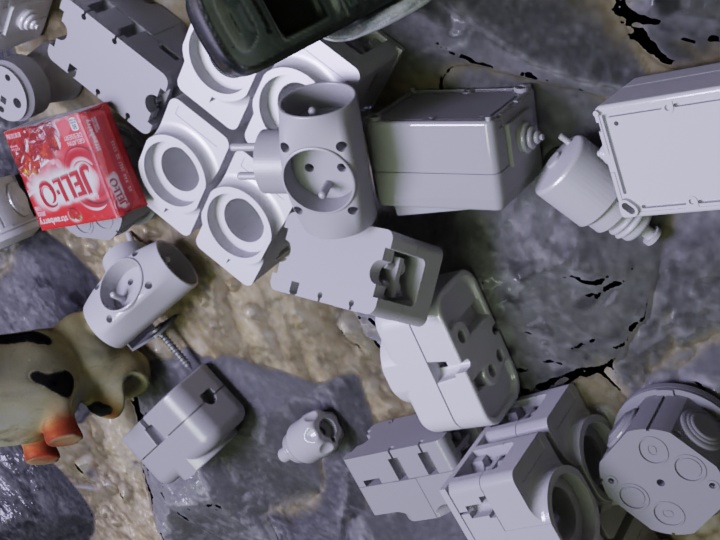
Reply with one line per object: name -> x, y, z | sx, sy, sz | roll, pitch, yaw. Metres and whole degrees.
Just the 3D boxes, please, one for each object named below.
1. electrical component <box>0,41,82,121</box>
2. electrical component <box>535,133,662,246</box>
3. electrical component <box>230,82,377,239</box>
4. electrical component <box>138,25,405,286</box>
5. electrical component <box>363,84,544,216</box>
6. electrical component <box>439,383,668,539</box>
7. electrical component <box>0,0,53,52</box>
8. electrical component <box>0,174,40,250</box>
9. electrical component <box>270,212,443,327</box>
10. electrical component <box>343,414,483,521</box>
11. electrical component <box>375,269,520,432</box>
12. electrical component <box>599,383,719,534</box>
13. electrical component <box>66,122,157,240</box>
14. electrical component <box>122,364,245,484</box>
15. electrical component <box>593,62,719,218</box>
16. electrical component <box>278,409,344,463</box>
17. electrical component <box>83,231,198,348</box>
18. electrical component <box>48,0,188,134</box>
electrical component -> -0.233, -0.134, 0.765 | 0.045, 0.055, 0.045 | 16, 123, 25
electrical component -> 0.133, -0.040, 0.594 | 0.078, 0.040, 0.040 | 35, 132, -11
electrical component -> -0.035, -0.061, 0.603 | 0.079, 0.044, 0.077 | 1, 126, 17
electrical component -> -0.066, -0.089, 0.680 | 0.105, 0.060, 0.186 | 39, 130, 8
electrical component -> 0.060, -0.067, 0.609 | 0.096, 0.062, 0.061 | 5, 118, 32
electrical component -> 0.140, 0.177, 0.671 | 0.060, 0.105, 0.186 | -22, 103, 39
electrical component -> -0.260, -0.190, 0.745 | 0.096, 0.062, 0.061 | 41, 130, 6
electrical component -> -0.297, -0.038, 0.846 | 0.080, 0.080, 0.051 | -17, 101, 38
electrical component -> 0.000, 0.000, 0.649 | 0.089, 0.056, 0.050 | 13, 88, 43
electrical component -> 0.044, 0.135, 0.745 | 0.089, 0.050, 0.055 | -20, 104, 39
electrical component -> 0.053, 0.053, 0.689 | 0.059, 0.054, 0.095 | -14, 108, 38
electrical component -> 0.186, 0.112, 0.639 | 0.080, 0.051, 0.080 | 16, 124, 25
electrical component -> -0.185, -0.063, 0.777 | 0.080, 0.051, 0.080 | 16, 123, 25
electrical component -> -0.137, 0.126, 0.854 | 0.059, 0.054, 0.095 | 48, 131, 0
electrical component -> 0.168, -0.068, 0.546 | 0.096, 0.061, 0.061 | -3, 114, 43
electrical component -> -0.041, 0.129, 0.807 | 0.035, 0.035, 0.061 | 50, 133, -2
electrical component -> -0.169, 0.005, 0.805 | 0.077, 0.044, 0.079 | -39, 54, 14
electrical component -> -0.148, -0.141, 0.705 | 0.089, 0.056, 0.050 | 39, 130, 8
